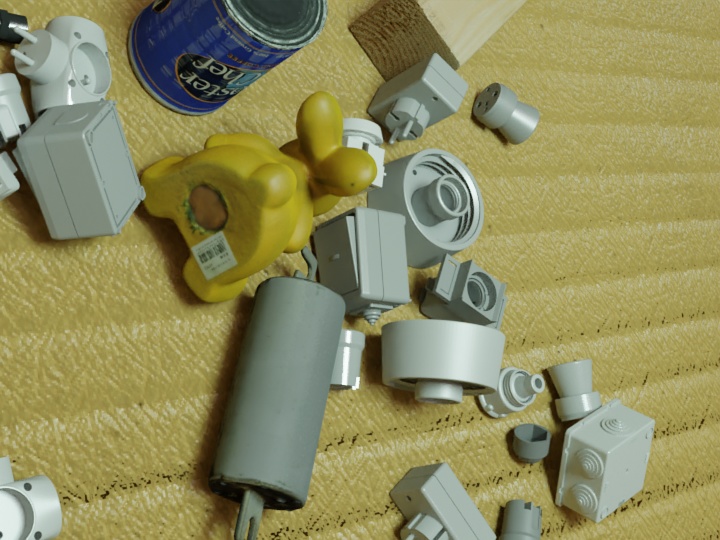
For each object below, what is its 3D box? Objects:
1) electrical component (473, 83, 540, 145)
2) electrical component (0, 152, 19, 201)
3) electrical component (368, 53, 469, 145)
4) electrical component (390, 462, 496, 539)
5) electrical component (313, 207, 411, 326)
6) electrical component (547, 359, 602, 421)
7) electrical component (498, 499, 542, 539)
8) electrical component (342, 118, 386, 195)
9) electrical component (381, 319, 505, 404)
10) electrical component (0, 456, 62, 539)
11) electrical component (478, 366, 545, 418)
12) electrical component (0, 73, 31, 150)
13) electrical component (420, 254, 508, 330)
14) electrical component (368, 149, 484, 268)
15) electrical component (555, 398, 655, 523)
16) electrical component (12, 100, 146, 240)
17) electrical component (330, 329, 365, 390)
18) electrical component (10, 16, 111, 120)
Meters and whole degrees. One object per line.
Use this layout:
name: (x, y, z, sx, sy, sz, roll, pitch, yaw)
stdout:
electrical component: (0.151, -0.162, 1.112, 0.055, 0.045, 0.045, 30, 59, -27)
electrical component: (-0.289, -0.091, 0.721, 0.121, 0.079, 0.063, 59, 21, -8)
electrical component: (0.047, -0.146, 0.998, 0.047, 0.083, 0.075, 40, 55, -22)
electrical component: (0.060, 0.220, 0.912, 0.076, 0.047, 0.083, -40, 101, -38)
electrical component: (0.000, 0.000, 0.927, 0.061, 0.062, 0.096, 8, 70, -37)
electrical component: (0.214, 0.119, 1.069, 0.045, 0.045, 0.055, -4, 78, -39)
electrical component: (0.147, 0.238, 0.982, 0.040, 0.040, 0.046, 32, 52, -27)
electrical component: (-0.005, -0.103, 0.968, 0.066, 0.048, 0.055, 17, 73, -34)
electrical component: (0.070, 0.083, 0.928, 0.108, 0.108, 0.060, 15, 73, -34)
electrical component: (-0.242, 0.145, 0.697, 0.077, 0.044, 0.079, -9, 81, -40)
electrical component: (0.144, 0.111, 1.005, 0.048, 0.062, 0.048, 13, 68, -35)
electrical component: (-0.259, -0.113, 0.773, 0.040, 0.040, 0.046, -26, 97, -41)
electrical component: (0.094, 0.026, 0.992, 0.081, 0.064, 0.042, 35, 58, -25)
electrical component: (0.068, -0.061, 1.002, 0.108, 0.060, 0.108, 13, 68, -35)
electrical component: (0.238, 0.184, 1.038, 0.100, 0.048, 0.099, -22, 125, -41)
electrical component: (-0.200, -0.065, 0.772, 0.061, 0.061, 0.096, -75, 157, -57)
electrical component: (-0.017, 0.075, 0.904, 0.040, 0.040, 0.046, 14, 72, -35)
electrical component: (-0.227, -0.153, 0.798, 0.079, 0.044, 0.077, 31, 55, -55)
